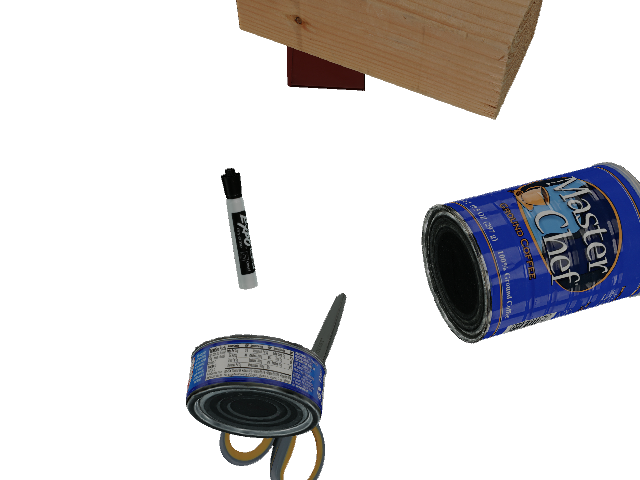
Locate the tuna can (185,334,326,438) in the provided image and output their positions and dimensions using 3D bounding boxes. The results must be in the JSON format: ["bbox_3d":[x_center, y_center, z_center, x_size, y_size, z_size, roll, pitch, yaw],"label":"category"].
[{"bbox_3d":[-0.040,0.092,0.661,0.086,0.033,0.086,4,-31,2],"label":"tuna can"}]

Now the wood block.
[{"bbox_3d":[0.049,-0.177,0.769,0.206,0.090,0.091,22,-25,12],"label":"wood block"}]

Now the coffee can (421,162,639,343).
[{"bbox_3d":[0.159,0.008,0.777,0.140,0.103,0.103,-14,4,-16],"label":"coffee can"}]

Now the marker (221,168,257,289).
[{"bbox_3d":[-0.080,-0.012,1.050,0.020,0.121,0.020,-7,16,2],"label":"marker"}]

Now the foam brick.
[{"bbox_3d":[0.005,-0.182,1.094,0.078,0.051,0.053,2,11,-6],"label":"foam brick"}]

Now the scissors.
[{"bbox_3d":[-0.030,0.121,0.909,0.096,0.201,0.016,11,-37,-8],"label":"scissors"}]
